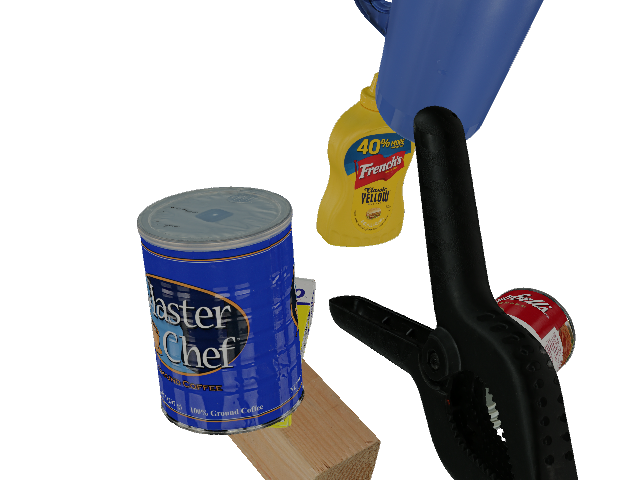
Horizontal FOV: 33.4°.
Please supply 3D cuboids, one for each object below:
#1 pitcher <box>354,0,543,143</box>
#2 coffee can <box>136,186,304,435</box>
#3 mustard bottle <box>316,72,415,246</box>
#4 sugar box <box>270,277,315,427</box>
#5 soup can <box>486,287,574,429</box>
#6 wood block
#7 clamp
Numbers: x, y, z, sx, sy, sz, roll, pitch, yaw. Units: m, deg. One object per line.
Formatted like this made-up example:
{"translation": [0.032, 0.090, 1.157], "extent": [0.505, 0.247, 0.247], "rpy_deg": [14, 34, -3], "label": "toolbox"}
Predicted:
{"translation": [0.109, -0.198, 0.923], "extent": [0.144, 0.149, 0.243], "rpy_deg": [-17, -29, -19], "label": "pitcher"}
{"translation": [-0.066, 0.046, 0.729], "extent": [0.103, 0.140, 0.103], "rpy_deg": [-3, 22, 1], "label": "coffee can"}
{"translation": [0.053, -0.088, 1.143], "extent": [0.096, 0.192, 0.058], "rpy_deg": [-6, 32, -23], "label": "mustard bottle"}
{"translation": [-0.060, 0.093, 0.968], "extent": [0.093, 0.048, 0.176], "rpy_deg": [6, 34, 3], "label": "sugar box"}
{"translation": [0.126, 0.081, 0.735], "extent": [0.069, 0.068, 0.102], "rpy_deg": [0, 16, 33], "label": "soup can"}
{"translation": [-0.039, 0.192, 1.155], "extent": [0.090, 0.090, 0.206], "rpy_deg": [-22, 50, -32], "label": "wood block"}
{"translation": [0.071, 0.047, 0.530], "extent": [0.036, 0.165, 0.210], "rpy_deg": [-7, 44, -26], "label": "clamp"}
